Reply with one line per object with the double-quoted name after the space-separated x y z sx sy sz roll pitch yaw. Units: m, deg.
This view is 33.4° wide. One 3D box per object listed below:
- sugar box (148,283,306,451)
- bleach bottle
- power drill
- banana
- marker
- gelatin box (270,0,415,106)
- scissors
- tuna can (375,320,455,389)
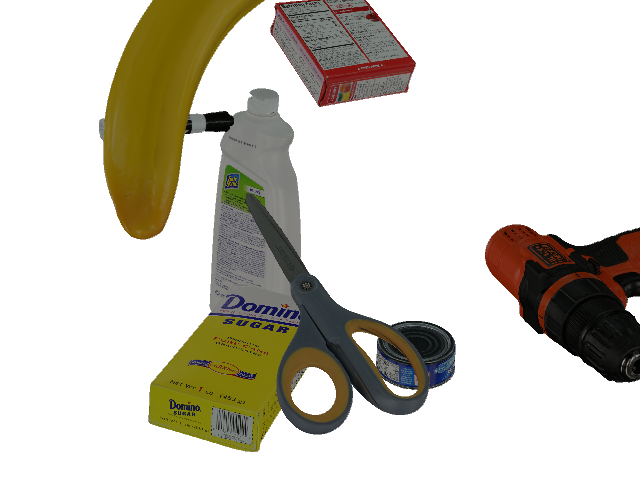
-0.063 0.100 0.889 0.093 0.048 0.176 14 31 12 "sugar box"
-0.060 -0.031 1.103 0.103 0.251 0.068 18 29 23 "bleach bottle"
0.231 0.028 0.745 0.187 0.057 0.184 -9 28 -15 "power drill"
-0.053 -0.090 0.493 0.070 0.197 0.037 26 -26 16 "banana"
-0.134 -0.101 0.939 0.120 0.020 0.020 -7 3 -25 "marker"
0.015 -0.138 0.768 0.073 0.089 0.030 -13 -39 -25 "gelatin box"
-0.019 0.045 0.656 0.096 0.016 0.202 -32 53 -26 "scissors"
0.103 0.122 1.149 0.086 0.034 0.086 0 29 0 "tuna can"
